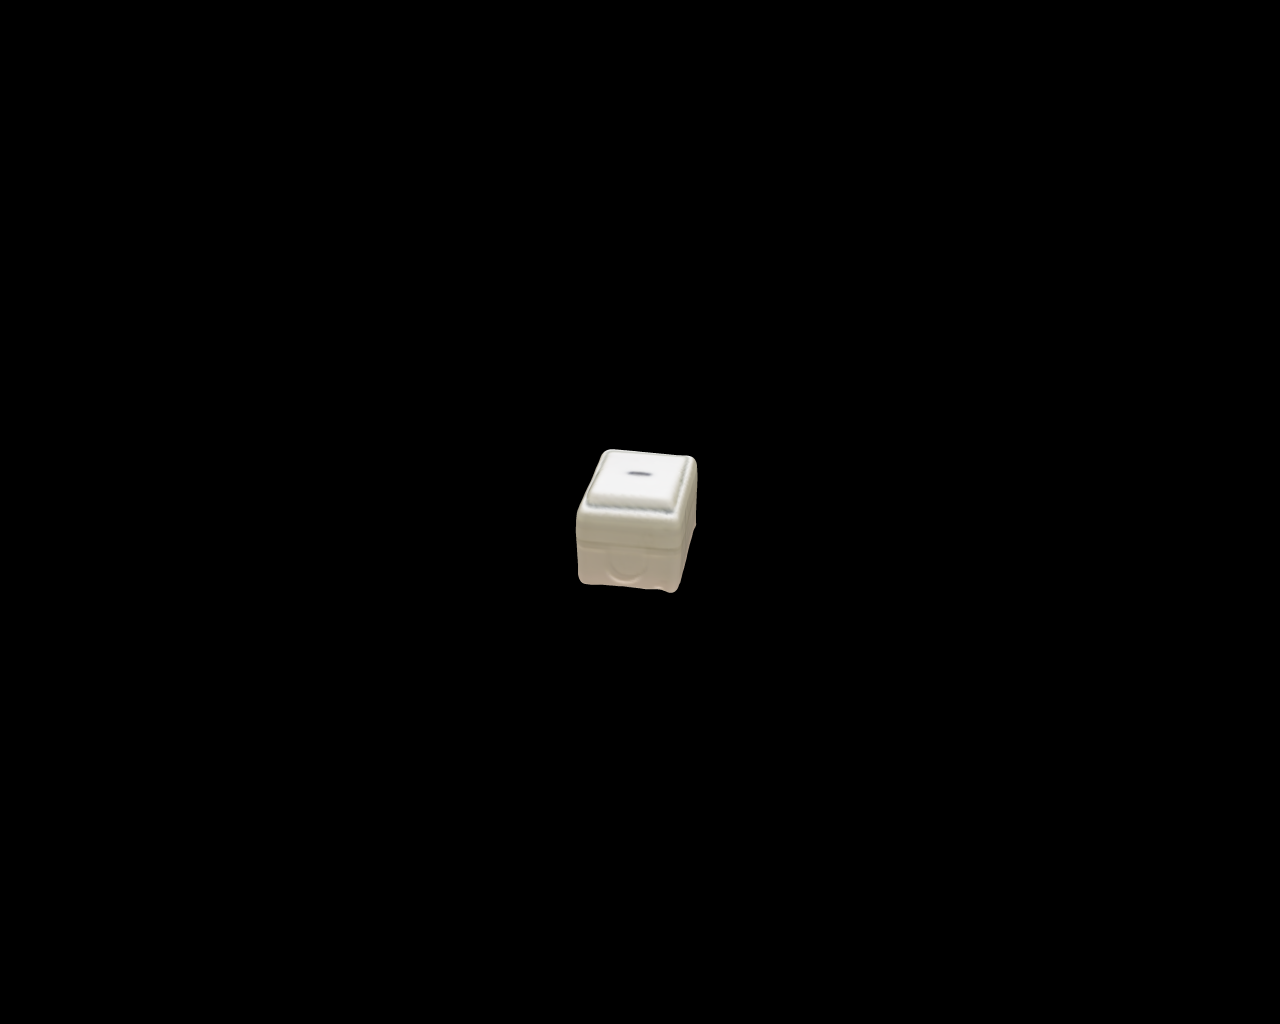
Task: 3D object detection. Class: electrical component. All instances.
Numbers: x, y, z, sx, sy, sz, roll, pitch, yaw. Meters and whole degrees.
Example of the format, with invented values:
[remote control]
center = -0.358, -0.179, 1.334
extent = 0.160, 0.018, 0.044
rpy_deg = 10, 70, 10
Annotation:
[electrical component]
center = 0.001, -0.003, 0.650
extent = 0.062, 0.061, 0.096
rpy_deg = 6, 33, 9
